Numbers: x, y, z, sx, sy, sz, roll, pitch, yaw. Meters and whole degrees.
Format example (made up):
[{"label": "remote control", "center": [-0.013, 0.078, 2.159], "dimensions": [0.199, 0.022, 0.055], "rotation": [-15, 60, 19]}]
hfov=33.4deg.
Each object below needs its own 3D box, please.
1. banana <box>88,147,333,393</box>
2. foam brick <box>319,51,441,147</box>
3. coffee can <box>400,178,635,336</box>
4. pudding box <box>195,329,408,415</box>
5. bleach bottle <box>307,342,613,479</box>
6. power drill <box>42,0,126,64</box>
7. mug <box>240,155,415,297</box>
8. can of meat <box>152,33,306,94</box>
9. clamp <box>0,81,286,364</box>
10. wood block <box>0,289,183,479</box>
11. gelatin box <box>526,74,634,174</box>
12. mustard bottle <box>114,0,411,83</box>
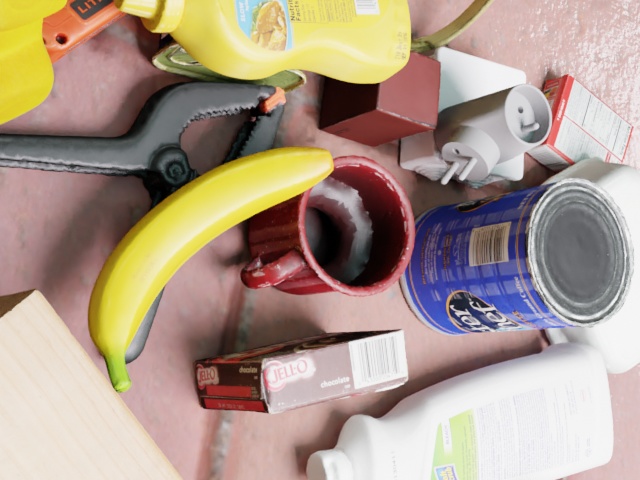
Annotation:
[{"label": "banana", "center": [-0.076, 0.002, 0.646], "dimensions": [0.070, 0.037, 0.197], "rotation": [38, 72, 11]}, {"label": "foam brick", "center": [0.042, -0.103, 0.767], "dimensions": [0.052, 0.078, 0.051], "rotation": [14, 77, -31]}, {"label": "coffee can", "center": [0.139, 0.016, 0.776], "dimensions": [0.102, 0.141, 0.103], "rotation": [5, 81, -33]}, {"label": "pudding box", "center": [-0.012, 0.085, 0.699], "dimensions": [0.113, 0.090, 0.039], "rotation": [-6, 89, -34]}, {"label": "bleach bottle", "center": [0.103, 0.141, 0.785], "dimensions": [0.250, 0.068, 0.102], "rotation": [-5, 87, -31]}, {"label": "power drill", "center": [-0.179, -0.214, 0.651], "dimensions": [0.184, 0.057, 0.187], "rotation": [-44, 104, -26]}, {"label": "mug", "center": [-0.005, 0.001, 0.719], "dimensions": [0.117, 0.082, 0.093], "rotation": [-36, 103, -31]}, {"label": "can of meat", "center": [-0.058, -0.152, 0.721], "dimensions": [0.101, 0.058, 0.084], "rotation": [10, 76, -31]}, {"label": "clamp", "center": [-0.108, -0.047, 0.685], "dimensions": [0.209, 0.036, 0.164], "rotation": [-47, 109, -25]}, {"label": "wood block", "center": [-0.145, 0.138, 0.605], "dimensions": [0.090, 0.091, 0.206], "rotation": [-42, 106, -30]}, {"label": "gelatin box", "center": [0.221, -0.086, 0.910], "dimensions": [0.089, 0.030, 0.073], "rotation": [32, 66, -26]}, {"label": "mustard bottle", "center": [-0.036, -0.147, 0.663], "dimensions": [0.191, 0.058, 0.096], "rotation": [-5, 78, -34]}]
